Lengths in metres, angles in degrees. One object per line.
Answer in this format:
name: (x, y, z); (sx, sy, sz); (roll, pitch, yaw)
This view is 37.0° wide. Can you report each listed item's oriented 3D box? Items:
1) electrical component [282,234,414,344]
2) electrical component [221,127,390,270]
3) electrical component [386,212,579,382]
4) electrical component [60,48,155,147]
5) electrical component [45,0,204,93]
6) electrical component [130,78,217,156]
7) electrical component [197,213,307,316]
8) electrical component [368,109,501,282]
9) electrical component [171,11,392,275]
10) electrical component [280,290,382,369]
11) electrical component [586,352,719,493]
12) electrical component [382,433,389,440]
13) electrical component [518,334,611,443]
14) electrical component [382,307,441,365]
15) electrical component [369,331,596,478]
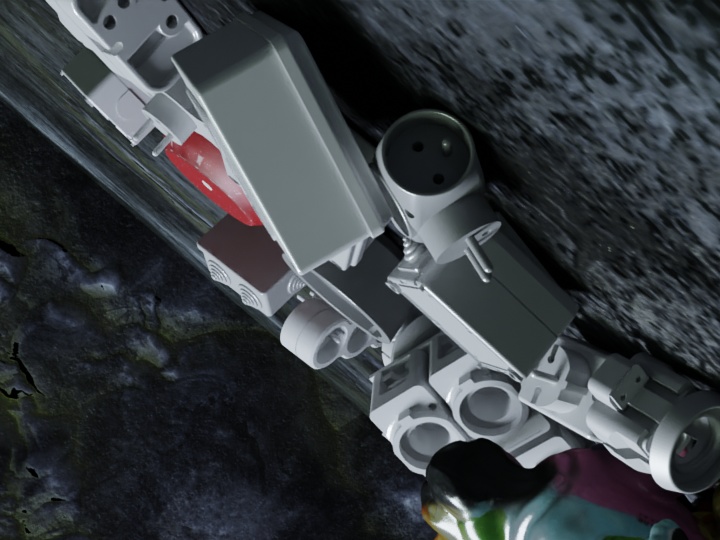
electrical component: (0.000, 0.000, 0.833); (0.108, 0.060, 0.108); (39, 171, 7)
electrical component: (-0.030, -0.060, 0.673); (0.109, 0.056, 0.108); (39, 171, 3)
electrical component: (0.065, 0.006, 0.595); (0.096, 0.061, 0.062); (42, 171, -14)
electrical component: (-0.204, -0.159, 0.909); (0.061, 0.061, 0.096); (47, 176, -40)
electrical component: (-0.152, -0.163, 0.675); (0.059, 0.053, 0.095); (32, 168, 42)
electrical component: (-0.128, -0.113, 0.757); (0.138, 0.073, 0.052); (38, 171, 14)
electrical component: (-0.087, -0.017, 0.993); (0.100, 0.100, 0.048); (36, 157, 23)
electrical component: (0.042, -0.029, 0.524); (0.079, 0.044, 0.077); (59, 176, 14)
electrical component: (-0.042, -0.067, 0.544); (0.108, 0.056, 0.108); (62, 176, -24)
electrical component: (-0.025, 0.040, 0.988); (0.074, 0.052, 0.138); (35, -152, 27)
electrical component: (0.166, 0.084, 0.581); (0.078, 0.058, 0.057); (47, 172, -34)
electrical component: (0.127, 0.174, 1.024); (0.186, 0.105, 0.060); (39, 171, 6)
electrical component: (0.120, 0.065, 0.625); (0.077, 0.047, 0.066); (19, -176, -35)
electrical component: (0.060, 0.068, 0.868); (0.080, 0.080, 0.051); (42, 176, -16)
electrical component: (0.104, 0.134, 0.823); (0.186, 0.105, 0.060); (48, -158, -20)
